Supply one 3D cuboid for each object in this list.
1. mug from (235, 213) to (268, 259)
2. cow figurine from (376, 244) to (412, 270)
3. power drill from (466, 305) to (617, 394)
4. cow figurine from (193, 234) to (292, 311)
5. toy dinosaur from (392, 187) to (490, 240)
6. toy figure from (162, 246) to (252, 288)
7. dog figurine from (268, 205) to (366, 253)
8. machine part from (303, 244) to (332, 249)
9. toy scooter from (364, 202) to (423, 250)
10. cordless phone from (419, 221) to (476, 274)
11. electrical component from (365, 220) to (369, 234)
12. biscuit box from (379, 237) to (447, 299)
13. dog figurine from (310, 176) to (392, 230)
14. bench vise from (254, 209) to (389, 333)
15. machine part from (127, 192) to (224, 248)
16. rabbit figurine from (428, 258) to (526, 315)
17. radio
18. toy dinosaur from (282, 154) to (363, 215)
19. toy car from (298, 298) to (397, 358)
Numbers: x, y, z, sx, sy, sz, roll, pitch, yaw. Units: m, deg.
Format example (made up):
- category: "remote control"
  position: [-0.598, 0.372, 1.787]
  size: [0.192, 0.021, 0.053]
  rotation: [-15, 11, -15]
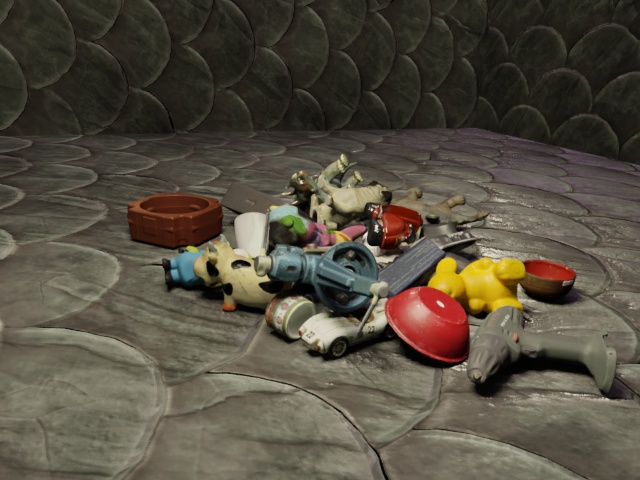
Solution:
- category: "mug"
  position: [-0.154, 0.008, 1.214]
  size: [0.081, 0.109, 0.107]
  rotation: [3, 62, -13]
- category: "cow figurine"
  position: [0.176, 0.049, 1.181]
  size: [0.167, 0.068, 0.098]
  rotation: [-17, 33, -38]
- category: "power drill"
  position: [0.344, 0.180, 0.844]
  size: [0.208, 0.085, 0.232]
  rotation: [2, 16, 20]
- category: "cow figurine"
  position: [-0.146, 0.066, 1.001]
  size: [0.195, 0.127, 0.085]
  rotation: [11, 18, 14]
- category: "toy dinosaur"
  position: [0.229, -0.073, 1.481]
  size: [0.472, 0.105, 0.198]
  rotation: [5, 21, 38]
- category: "toy figure"
  position: [-0.226, 0.053, 1.095]
  size: [0.180, 0.082, 0.089]
  rotation: [-5, 23, -15]
- category: "dog figurine"
  position: [-0.002, -0.004, 1.172]
  size: [0.219, 0.191, 0.108]
  rotation: [-1, 63, -4]
- category: "machine part"
  position: [0.013, 0.049, 1.065]
  size: [0.179, 0.056, 0.179]
  rotation: [-3, -12, -1]
- category: "toy scooter"
  position: [0.169, -0.032, 1.186]
  size: [0.135, 0.075, 0.184]
  rotation: [9, 26, -4]
- category: "cordless phone"
  position: [0.323, 0.032, 1.233]
  size: [0.146, 0.088, 0.184]
  rotation: [-10, 28, -35]
- category: "electrical component"
  position: [0.142, -0.018, 1.356]
  size: [0.048, 0.074, 0.119]
  rotation: [14, 25, 28]
- category: "biscuit box"
  position: [0.169, 0.068, 1.068]
  size: [0.063, 0.059, 0.203]
  rotation: [41, 45, 21]
- category: "dog figurine"
  position: [0.081, -0.074, 1.395]
  size: [0.190, 0.172, 0.121]
  rotation: [5, 54, -22]
- category: "bench vise"
  position: [0.017, 0.054, 0.864]
  size: [0.223, 0.128, 0.241]
  rotation: [21, -2, -28]
- category: "machine part"
  position: [-0.364, -0.052, 1.357]
  size: [0.201, 0.087, 0.201]
  rotation: [10, 23, 21]
- category: "rabbit figurine"
  position: [0.279, 0.084, 1.024]
  size: [0.173, 0.121, 0.162]
  rotation: [-5, 16, -19]
- category: "radio"
  position: [-0.135, -0.071, 1.383]
  size: [0.230, 0.073, 0.131]
  rotation: [23, -6, 39]
- category: "toy dinosaur"
  position: [0.018, -0.151, 1.579]
  size: [0.192, 0.131, 0.405]
  rotation: [-29, 2, 17]
- category: "toy car"
  position: [0.058, 0.145, 0.913]
  size: [0.202, 0.056, 0.074]
  rotation: [-10, 24, -34]
